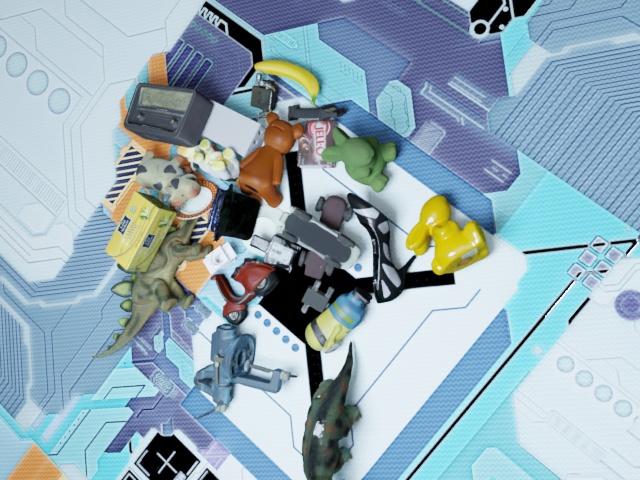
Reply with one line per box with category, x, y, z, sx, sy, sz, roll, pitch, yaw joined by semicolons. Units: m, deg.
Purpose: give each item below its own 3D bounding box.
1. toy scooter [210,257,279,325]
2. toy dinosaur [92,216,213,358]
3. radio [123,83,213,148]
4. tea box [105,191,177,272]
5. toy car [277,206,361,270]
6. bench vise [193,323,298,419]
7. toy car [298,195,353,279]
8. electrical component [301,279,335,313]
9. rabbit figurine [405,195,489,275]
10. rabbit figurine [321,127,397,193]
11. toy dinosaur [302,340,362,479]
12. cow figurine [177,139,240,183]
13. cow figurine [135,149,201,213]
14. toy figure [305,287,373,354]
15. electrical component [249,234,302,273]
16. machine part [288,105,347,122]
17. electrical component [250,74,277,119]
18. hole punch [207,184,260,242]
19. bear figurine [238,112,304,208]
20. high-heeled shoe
toy scooter;-0.195;0.107;1.314;0.135;0.075;0.184;46;102;13
toy dinosaur;-0.417;0.108;1.354;0.199;0.105;0.471;23;80;23
radio;-0.387;-0.313;1.352;0.230;0.073;0.131;16;84;34
tea box;-0.431;-0.019;1.291;0.098;0.068;0.169;31;98;27
toy car;-0.003;-0.004;1.228;0.202;0.056;0.073;31;99;0
bench vise;-0.183;0.318;1.273;0.241;0.128;0.223;8;87;21
toy car;0.013;-0.008;1.279;0.089;0.053;0.202;17;93;-4
electrical component;-0.007;0.142;1.283;0.063;0.021;0.094;30;109;7
rabbit figurine;0.274;-0.015;1.200;0.162;0.121;0.173;-31;66;19
rabbit figurine;0.090;-0.198;1.212;0.159;0.170;0.121;28;93;14
toy dinosaur;0.014;0.432;1.179;0.131;0.192;0.404;3;88;12
cow figurine;-0.276;-0.198;1.352;0.168;0.098;0.068;23;72;25
cow figurine;-0.380;-0.146;1.341;0.195;0.085;0.127;17;68;26
toy figure;0.042;0.183;1.246;0.089;0.082;0.180;45;105;31
electrical component;-0.109;0.025;1.295;0.119;0.048;0.074;21;92;-1
machine part;-0.010;-0.307;1.301;0.139;0.084;0.039;6;118;23
electrical component;-0.139;-0.353;1.332;0.078;0.045;0.102;24;116;18
hole punch;-0.224;-0.064;1.308;0.092;0.115;0.142;19;91;42
bear figurine;-0.118;-0.198;1.307;0.120;0.131;0.196;23;75;14
high-heeled shoe;0.111;0.022;1.224;0.248;0.086;0.145;46;80;-4
